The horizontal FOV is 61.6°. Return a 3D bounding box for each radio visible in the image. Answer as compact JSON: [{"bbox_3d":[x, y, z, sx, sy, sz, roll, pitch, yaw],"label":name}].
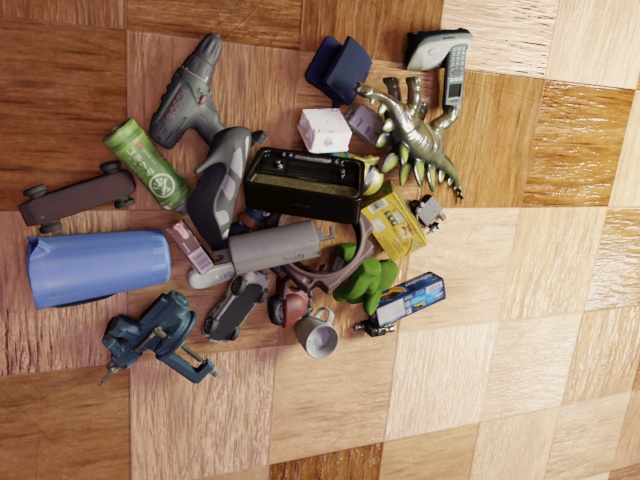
[{"bbox_3d":[-0.025,-0.111,1.063,0.230,0.131,0.073,10,136,5],"label":"radio"}]

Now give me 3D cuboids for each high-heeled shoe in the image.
[{"bbox_3d":[-0.181,-0.099,1.038,0.145,0.086,0.248,-47,155,-35],"label":"high-heeled shoe"}]

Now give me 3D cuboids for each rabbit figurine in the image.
[{"bbox_3d":[0.117,0.095,1.261,0.170,0.121,0.159,0,110,-39],"label":"rabbit figurine"}]

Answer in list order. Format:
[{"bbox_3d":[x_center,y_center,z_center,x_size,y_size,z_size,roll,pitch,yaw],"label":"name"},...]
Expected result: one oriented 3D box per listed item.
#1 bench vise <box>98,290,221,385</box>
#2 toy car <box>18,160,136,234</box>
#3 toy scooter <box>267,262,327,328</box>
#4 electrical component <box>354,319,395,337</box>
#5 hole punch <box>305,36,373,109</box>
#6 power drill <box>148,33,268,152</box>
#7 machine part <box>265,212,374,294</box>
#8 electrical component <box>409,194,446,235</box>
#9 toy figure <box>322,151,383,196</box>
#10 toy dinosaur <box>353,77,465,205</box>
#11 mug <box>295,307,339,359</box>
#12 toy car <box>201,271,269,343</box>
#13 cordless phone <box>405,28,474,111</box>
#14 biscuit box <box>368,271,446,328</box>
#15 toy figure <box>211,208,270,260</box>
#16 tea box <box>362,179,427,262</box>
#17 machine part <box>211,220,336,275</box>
[{"bbox_3d":[-0.316,0.226,1.107,0.240,0.129,0.223,43,86,-21],"label":"bench vise"},{"bbox_3d":[-0.443,-0.080,0.992,0.202,0.053,0.089,-24,110,-20],"label":"toy car"},{"bbox_3d":[-0.049,0.107,1.212,0.135,0.075,0.183,-3,103,-21],"label":"toy scooter"},{"bbox_3d":[0.133,0.219,1.332,0.094,0.063,0.021,-5,109,-21],"label":"electrical component"},{"bbox_3d":[0.050,-0.347,1.105,0.115,0.092,0.142,27,91,-32],"label":"hole punch"},{"bbox_3d":[-0.199,-0.244,1.032,0.207,0.086,0.232,39,90,-32],"label":"power drill"},{"bbox_3d":[-0.002,-0.003,1.133,0.201,0.087,0.201,-42,80,-11],"label":"machine part"},{"bbox_3d":[0.264,-0.064,1.310,0.078,0.045,0.102,-40,117,-6],"label":"electrical component"},{"bbox_3d":[0.054,-0.151,1.171,0.180,0.082,0.089,7,99,-27],"label":"toy figure"},{"bbox_3d":[0.223,-0.214,1.193,0.471,0.105,0.198,22,86,-42],"label":"toy dinosaur"},{"bbox_3d":[-0.012,0.203,1.240,0.081,0.107,0.109,19,94,-29],"label":"mug"},{"bbox_3d":[-0.183,0.145,1.162,0.073,0.056,0.201,25,111,-34],"label":"toy car"},{"bbox_3d":[0.260,-0.370,1.193,0.147,0.089,0.184,-13,116,-20],"label":"cordless phone"},{"bbox_3d":[0.216,0.147,1.347,0.203,0.063,0.059,-21,113,-17],"label":"biscuit box"},{"bbox_3d":[-0.163,-0.024,1.128,0.064,0.058,0.154,44,89,-7],"label":"toy figure"},{"bbox_3d":[0.166,-0.043,1.245,0.098,0.068,0.169,-27,120,15],"label":"tea box"},{"bbox_3d":[-0.088,0.014,1.041,0.243,0.079,0.079,-11,111,-6],"label":"machine part"}]
